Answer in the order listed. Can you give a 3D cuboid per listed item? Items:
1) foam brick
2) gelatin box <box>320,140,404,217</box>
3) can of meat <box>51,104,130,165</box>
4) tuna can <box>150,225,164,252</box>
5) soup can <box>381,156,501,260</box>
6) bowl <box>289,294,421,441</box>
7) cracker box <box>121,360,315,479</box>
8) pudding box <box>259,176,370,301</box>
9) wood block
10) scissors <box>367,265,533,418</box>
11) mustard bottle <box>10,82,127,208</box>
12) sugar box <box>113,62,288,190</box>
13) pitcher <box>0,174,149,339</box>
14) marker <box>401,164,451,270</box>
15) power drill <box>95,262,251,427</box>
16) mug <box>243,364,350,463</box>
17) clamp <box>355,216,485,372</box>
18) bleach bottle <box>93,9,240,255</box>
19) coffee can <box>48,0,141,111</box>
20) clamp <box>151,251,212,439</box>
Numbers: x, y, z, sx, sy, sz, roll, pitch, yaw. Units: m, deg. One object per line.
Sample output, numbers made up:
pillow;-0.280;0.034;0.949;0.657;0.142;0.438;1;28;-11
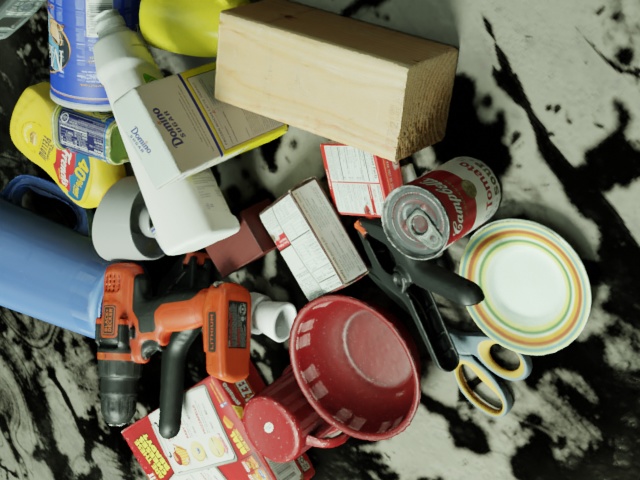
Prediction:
foam brick;-0.080;-0.002;1.147;0.078;0.052;0.051;-30;89;41
gelatin box;0.043;-0.061;1.027;0.089;0.030;0.073;6;114;54
can of meat;-0.230;-0.126;1.180;0.084;0.101;0.057;19;120;28
tuna can;-0.141;-0.019;1.165;0.086;0.086;0.034;-29;91;42
soup can;0.110;-0.031;0.953;0.069;0.102;0.068;16;118;32
bowl;0.047;0.123;1.100;0.162;0.055;0.162;16;118;32
cracker box;-0.124;0.253;1.280;0.214;0.071;0.164;-35;84;43
pudding box;-0.007;0.001;1.085;0.113;0.039;0.090;58;152;0
wood block;0.012;-0.153;0.985;0.206;0.090;0.090;23;121;30
scissors;0.130;0.083;1.044;0.202;0.016;0.096;53;130;7
mustard bottle;-0.285;-0.094;1.264;0.192;0.058;0.096;42;130;16
sugar box;-0.113;-0.119;1.039;0.048;0.175;0.093;-27;92;42
pitcher;-0.329;0.029;1.317;0.243;0.144;0.149;18;131;27
marker;0.100;-0.014;1.023;0.020;0.020;0.121;-15;99;41
power drill;-0.167;0.115;1.168;0.188;0.057;0.184;-2;85;29
mug;-0.021;0.196;1.167;0.117;0.081;0.093;23;122;29
clamp;0.093;0.031;1.007;0.171;0.039;0.120;54;146;21
bleach bottle;-0.165;-0.112;1.076;0.068;0.102;0.251;-23;87;13
coffee can;-0.239;-0.221;1.144;0.103;0.102;0.140;21;120;30
clamp;-0.170;0.113;1.238;0.165;0.036;0.210;50;122;47
